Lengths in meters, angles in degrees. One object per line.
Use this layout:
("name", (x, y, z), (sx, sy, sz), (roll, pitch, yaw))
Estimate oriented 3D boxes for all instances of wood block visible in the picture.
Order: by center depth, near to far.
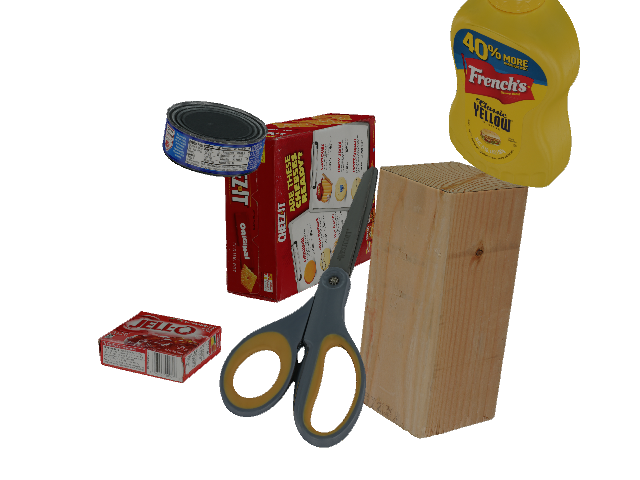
("wood block", (0.099, 0.046, 0.890), (0.090, 0.206, 0.090), (-7, 20, -36))

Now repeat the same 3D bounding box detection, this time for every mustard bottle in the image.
("mustard bottle", (0.139, -0.128, 0.772), (0.096, 0.191, 0.058), (32, 61, 28))

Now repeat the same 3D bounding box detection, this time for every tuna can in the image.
("tuna can", (-0.089, -0.086, 0.899), (0.086, 0.034, 0.086), (11, 26, -6))

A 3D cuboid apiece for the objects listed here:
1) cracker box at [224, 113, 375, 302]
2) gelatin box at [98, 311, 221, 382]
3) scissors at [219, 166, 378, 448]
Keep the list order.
("cracker box", (-0.017, -0.042, 1.122), (0.072, 0.164, 0.213), (7, 15, 30))
("gelatin box", (-0.146, 0.095, 0.977), (0.089, 0.030, 0.073), (9, 20, 21))
("scissors", (-0.011, 0.035, 0.664), (0.096, 0.201, 0.016), (-3, -36, 6))
